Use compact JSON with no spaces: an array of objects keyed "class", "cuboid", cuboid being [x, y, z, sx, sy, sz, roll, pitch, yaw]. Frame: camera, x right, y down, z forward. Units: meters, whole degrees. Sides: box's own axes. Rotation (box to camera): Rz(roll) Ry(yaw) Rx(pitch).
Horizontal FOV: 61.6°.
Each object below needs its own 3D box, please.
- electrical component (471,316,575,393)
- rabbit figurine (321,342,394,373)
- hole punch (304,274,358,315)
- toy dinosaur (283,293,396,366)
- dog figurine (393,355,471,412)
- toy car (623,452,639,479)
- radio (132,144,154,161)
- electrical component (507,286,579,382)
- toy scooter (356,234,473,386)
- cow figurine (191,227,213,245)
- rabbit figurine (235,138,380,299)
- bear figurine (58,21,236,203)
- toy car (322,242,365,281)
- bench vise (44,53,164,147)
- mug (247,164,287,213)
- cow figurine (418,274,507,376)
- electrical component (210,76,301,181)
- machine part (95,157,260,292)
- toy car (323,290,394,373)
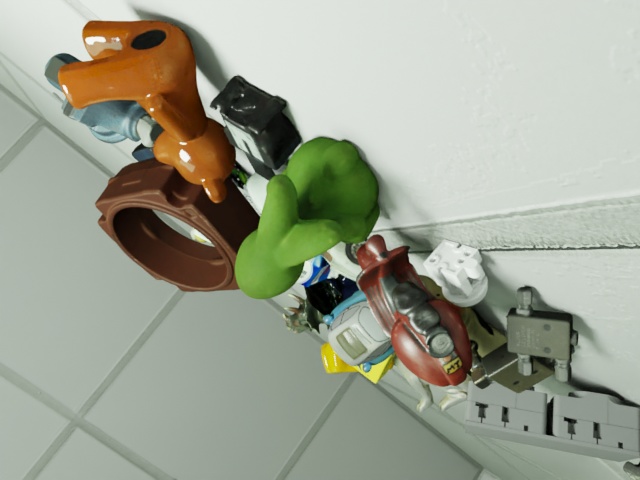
[{"class":"electrical component","cuboid":[0.212,0.126,0.587,0.078,0.102,0.045,24,-145,-28]},{"class":"rabbit figurine","cuboid":[0.075,0.159,1.005,0.162,0.173,0.121,-9,161,3]},{"class":"hole punch","cuboid":[0.029,0.071,0.945,0.142,0.092,0.115,39,154,46]},{"class":"toy dinosaur","cuboid":[0.072,0.181,1.156,0.192,0.131,0.405,44,160,-28]},{"class":"dog figurine","cuboid":[0.172,0.168,0.879,0.190,0.121,0.172,54,134,1]},{"class":"toy car","cuboid":[0.368,0.239,0.560,0.053,0.089,0.202,31,165,45]},{"class":"radio","cuboid":[-0.262,-0.143,0.989,0.131,0.073,0.230,44,165,-24]},{"class":"electrical component","cuboid":[0.217,0.091,0.524,0.063,0.021,0.093,2,106,32]},{"class":"toy scooter","cuboid":[0.088,0.060,0.548,0.184,0.075,0.135,56,176,29]},{"class":"cow figurine","cuboid":[-0.168,-0.022,0.941,0.167,0.098,0.068,-5,-163,-41]},{"class":"rabbit figurine","cuboid":[-0.015,-0.009,0.539,0.121,0.170,0.159,38,169,-2]},{"class":"bear figurine","cuboid":[-0.170,-0.133,0.590,0.132,0.120,0.195,-3,143,5]},{"class":"toy car","cuboid":[-0.002,-0.002,0.767,0.202,0.056,0.073,31,168,-3]},{"class":"bench vise","cuboid":[-0.250,-0.178,0.740,0.224,0.128,0.240,21,-178,27]},{"class":"mug","cuboid":[-0.033,-0.053,0.685,0.107,0.080,0.109,44,-154,9]},{"class":"cow figurine","cuboid":[0.169,0.112,0.671,0.194,0.085,0.127,40,166,-25]},{"class":"electrical component","cuboid":[-0.062,-0.112,0.583,0.075,0.048,0.119,32,167,25]},{"class":"machine part","cuboid":[-0.189,-0.015,0.743,0.201,0.087,0.201,-6,137,33]},{"class":"toy car","cuboid":[0.068,0.131,0.772,0.109,0.103,0.161,51,133,5]}]
